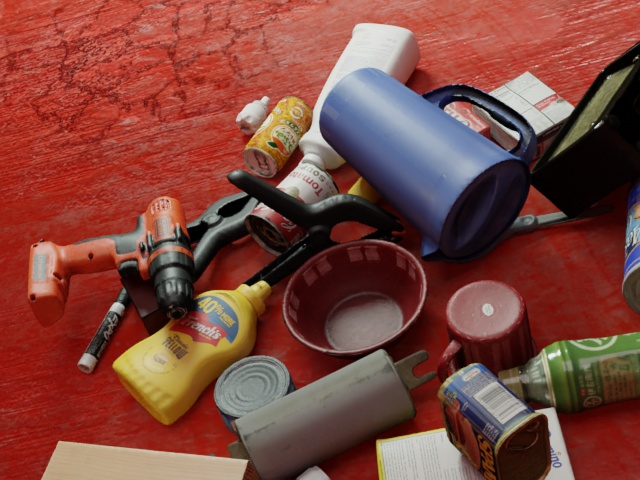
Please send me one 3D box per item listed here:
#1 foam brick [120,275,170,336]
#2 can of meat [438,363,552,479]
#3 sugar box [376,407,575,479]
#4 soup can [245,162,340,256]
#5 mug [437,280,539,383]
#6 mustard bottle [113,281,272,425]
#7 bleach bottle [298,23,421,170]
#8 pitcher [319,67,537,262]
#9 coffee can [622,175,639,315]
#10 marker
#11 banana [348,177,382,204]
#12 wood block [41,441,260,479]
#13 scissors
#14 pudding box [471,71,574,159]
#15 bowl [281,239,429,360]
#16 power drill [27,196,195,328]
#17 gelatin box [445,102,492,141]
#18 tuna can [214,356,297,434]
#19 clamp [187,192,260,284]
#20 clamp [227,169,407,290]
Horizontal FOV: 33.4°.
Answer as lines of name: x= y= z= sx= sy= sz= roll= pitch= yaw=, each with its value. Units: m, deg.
foam brick: x=-0.191 y=0.071 z=1.244 sx=0.051 sy=0.053 sz=0.078 roll=-29 pitch=45 yaw=-9
can of meat: x=0.153 y=0.168 z=0.941 sx=0.057 sy=0.102 sz=0.084 roll=-32 pitch=46 yaw=-16
sugar box: x=0.144 y=0.219 z=0.998 sx=0.176 sy=0.048 sz=0.093 roll=-9 pitch=46 yaw=5
soup can: x=-0.032 y=-0.037 z=1.283 sx=0.069 sy=0.068 sz=0.102 roll=25 pitch=59 yaw=35
mug: x=0.162 y=0.102 z=1.076 sx=0.117 sy=0.081 sz=0.093 roll=-36 pitch=47 yaw=-17
mustard bottle: x=-0.128 y=0.111 z=1.181 sx=0.191 sy=0.058 sz=0.096 roll=-40 pitch=53 yaw=-20
bleach bottle: x=0.037 y=-0.179 z=1.400 sx=0.103 sy=0.068 sz=0.250 roll=13 pitch=56 yaw=32
pitcher: x=0.117 y=-0.102 z=1.203 sx=0.149 sy=0.145 sz=0.243 roll=-21 pitch=48 yaw=-32
coffee can: x=0.364 y=0.001 z=1.090 sx=0.103 sy=0.103 sz=0.140 roll=0 pitch=48 yaw=19
marker: x=-0.250 y=0.103 z=1.257 sx=0.020 sy=0.020 sz=0.121 roll=6 pitch=50 yaw=23
banana: x=0.079 y=-0.111 z=1.319 sx=0.070 sy=0.037 sz=0.197 roll=3 pitch=64 yaw=29
wood block: x=-0.162 y=0.263 z=1.027 sx=0.206 sy=0.090 sz=0.090 roll=1 pitch=49 yaw=20
scissors: x=0.224 y=-0.028 z=1.226 sx=0.201 sy=0.016 sz=0.096 roll=-22 pitch=45 yaw=-2
pudding box: x=0.254 y=-0.152 z=1.317 sx=0.090 sy=0.039 sz=0.114 roll=-30 pitch=44 yaw=-9
bowl: x=0.042 y=0.075 z=1.160 sx=0.162 sy=0.055 sz=0.162 roll=-10 pitch=46 yaw=10
power drill: x=-0.234 y=0.039 z=1.212 sx=0.187 sy=0.057 sz=0.184 roll=-15 pitch=41 yaw=0
gelatin box: x=0.161 y=-0.138 z=1.340 sx=0.073 sy=0.030 sz=0.089 roll=-29 pitch=46 yaw=-10
tuna can: x=-0.068 y=0.164 z=1.125 sx=0.086 sy=0.034 sz=0.086 roll=-10 pitch=42 yaw=9
clamp: x=-0.140 y=-0.013 z=1.316 sx=0.120 sy=0.039 sz=0.171 roll=24 pitch=50 yaw=37
clamp: x=-0.008 y=0.001 z=1.220 sx=0.210 sy=0.165 sz=0.036 roll=3 pitch=28 yaw=-9
